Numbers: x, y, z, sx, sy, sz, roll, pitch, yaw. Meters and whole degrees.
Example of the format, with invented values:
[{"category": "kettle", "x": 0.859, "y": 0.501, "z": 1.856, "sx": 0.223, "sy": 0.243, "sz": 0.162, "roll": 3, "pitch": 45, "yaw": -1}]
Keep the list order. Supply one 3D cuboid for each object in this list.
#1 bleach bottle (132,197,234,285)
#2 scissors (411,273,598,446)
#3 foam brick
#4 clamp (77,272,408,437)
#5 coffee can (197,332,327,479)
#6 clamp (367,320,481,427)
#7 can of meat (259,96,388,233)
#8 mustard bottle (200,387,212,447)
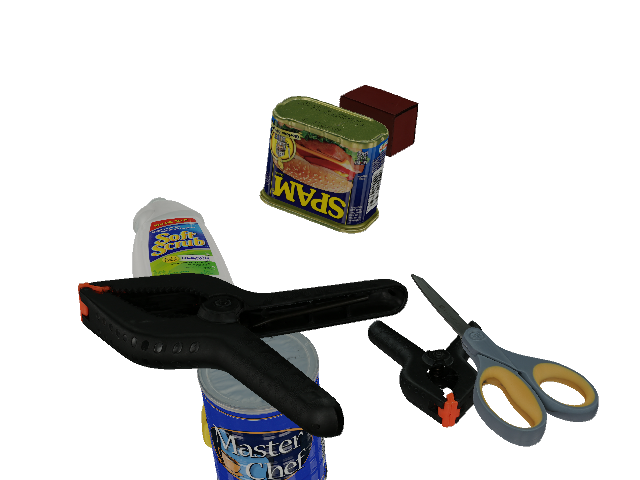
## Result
[{"category": "bleach bottle", "x": -0.157, "y": 0.019, "z": 1.111, "sx": 0.102, "sy": 0.068, "sz": 0.251, "roll": -5, "pitch": 27, "yaw": -17}, {"category": "scissors", "x": 0.135, "y": 0.079, "z": 0.787, "sx": 0.096, "sy": 0.016, "sz": 0.202, "roll": -1, "pitch": 31, "yaw": -10}, {"category": "foam brick", "x": 0.065, "y": -0.137, "z": 1.217, "sx": 0.078, "sy": 0.053, "sz": 0.051, "roll": 24, "pitch": 36, "yaw": 31}, {"category": "clamp", "x": -0.053, "y": 0.052, "z": 0.679, "sx": 0.210, "sy": 0.036, "sz": 0.164, "roll": 12, "pitch": 27, "yaw": 22}, {"category": "coffee can", "x": -0.048, "y": 0.158, "z": 0.937, "sx": 0.103, "sy": 0.140, "sz": 0.103, "roll": -3, "pitch": 38, "yaw": 2}, {"category": "clamp", "x": 0.124, "y": 0.125, "z": 1.069, "sx": 0.120, "sy": 0.039, "sz": 0.171, "roll": -9, "pitch": 29, "yaw": -9}, {"category": "can of meat", "x": 0.004, "y": -0.065, "z": 0.894, "sx": 0.102, "sy": 0.084, "sz": 0.057, "roll": 21, "pitch": 33, "yaw": 21}, {"category": "mustard bottle", "x": -0.093, "y": 0.166, "z": 1.248, "sx": 0.096, "sy": 0.058, "sz": 0.191, "roll": -6, "pitch": 29, "yaw": -6}]
